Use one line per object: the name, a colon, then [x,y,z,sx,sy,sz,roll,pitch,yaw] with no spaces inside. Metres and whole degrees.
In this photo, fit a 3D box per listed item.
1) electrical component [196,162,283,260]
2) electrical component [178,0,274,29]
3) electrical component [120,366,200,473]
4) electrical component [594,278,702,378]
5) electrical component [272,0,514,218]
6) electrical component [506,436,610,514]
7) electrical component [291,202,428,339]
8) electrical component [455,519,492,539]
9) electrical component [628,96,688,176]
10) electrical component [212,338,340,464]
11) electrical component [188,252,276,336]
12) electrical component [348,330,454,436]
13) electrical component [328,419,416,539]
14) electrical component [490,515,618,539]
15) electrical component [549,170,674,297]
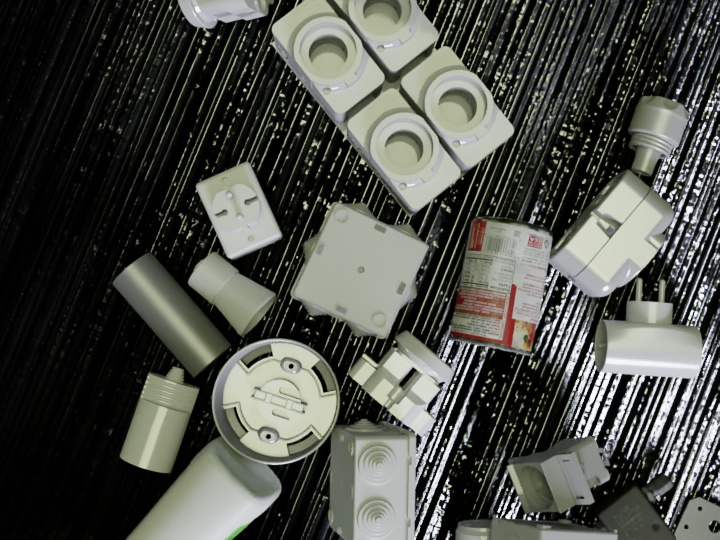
electrical component: [-0.097,-0.048,0.858,0.047,0.076,0.065,-24,89,-2]
electrical component: [-0.112,-0.228,0.869,0.057,0.078,0.058,-9,88,20]
electrical component: [-0.159,0.117,0.866,0.043,0.043,0.081,19,87,-1]
electrical component: [0.236,0.046,0.879,0.077,0.044,0.079,4,88,-1]
electrical component: [0.026,-0.150,0.873,0.105,0.060,0.186,-39,89,-3]
electrical component: [0.160,0.162,0.859,0.064,0.081,0.042,-22,90,-31]
electrical component: [0.000,0.000,0.874,0.100,0.048,0.099,25,88,-1]
electrical component: [0.099,0.232,0.868,0.045,0.045,0.055,0,87,-1]
electrical component: [0.242,-0.109,0.886,0.043,0.043,0.062,20,89,-1]
electrical component: [-0.065,0.103,0.859,0.099,0.064,0.099,0,88,-2]
electrical component: [-0.107,0.017,0.874,0.065,0.044,0.044,39,87,5]
electrical component: [0.038,0.086,0.866,0.078,0.058,0.057,40,90,0]
electrical component: [0.007,0.167,0.842,0.048,0.100,0.099,2,88,-14]
electrical component: [0.154,0.228,0.838,0.096,0.062,0.061,11,81,-32]
electrical component: [0.206,-0.026,0.876,0.059,0.053,0.095,41,87,0]
